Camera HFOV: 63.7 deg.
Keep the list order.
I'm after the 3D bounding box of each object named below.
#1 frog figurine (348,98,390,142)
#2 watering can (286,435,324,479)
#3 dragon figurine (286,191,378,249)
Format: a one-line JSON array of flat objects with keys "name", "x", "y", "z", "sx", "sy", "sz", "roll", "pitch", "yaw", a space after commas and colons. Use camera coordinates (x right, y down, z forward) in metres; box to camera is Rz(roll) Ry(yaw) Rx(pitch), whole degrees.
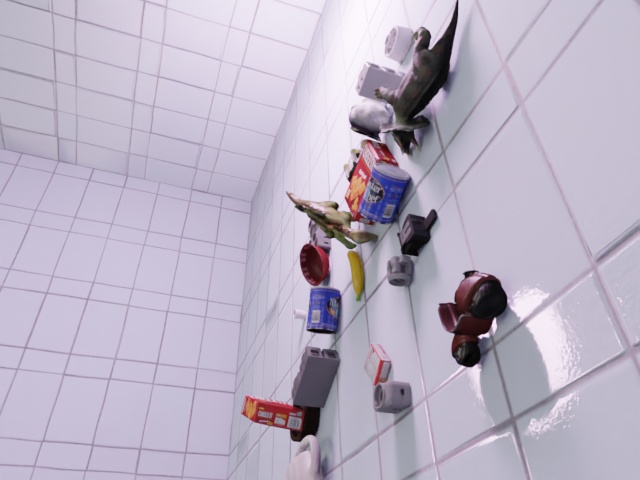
[{"name": "frog figurine", "x": 0.166, "y": -0.409, "z": 1.632, "sx": 0.139, "sy": 0.122, "sz": 0.159, "roll": 27, "pitch": 97, "yaw": 40}, {"name": "watering can", "x": -0.056, "y": 0.753, "z": 1.542, "sx": 0.229, "sy": 0.104, "sz": 0.341, "roll": -107, "pitch": 33, "yaw": -58}, {"name": "dragon figurine", "x": 0.005, "y": -0.082, "z": 1.620, "sx": 0.122, "sy": 0.413, "sz": 0.241, "roll": -63, "pitch": -23, "yaw": 1}]
